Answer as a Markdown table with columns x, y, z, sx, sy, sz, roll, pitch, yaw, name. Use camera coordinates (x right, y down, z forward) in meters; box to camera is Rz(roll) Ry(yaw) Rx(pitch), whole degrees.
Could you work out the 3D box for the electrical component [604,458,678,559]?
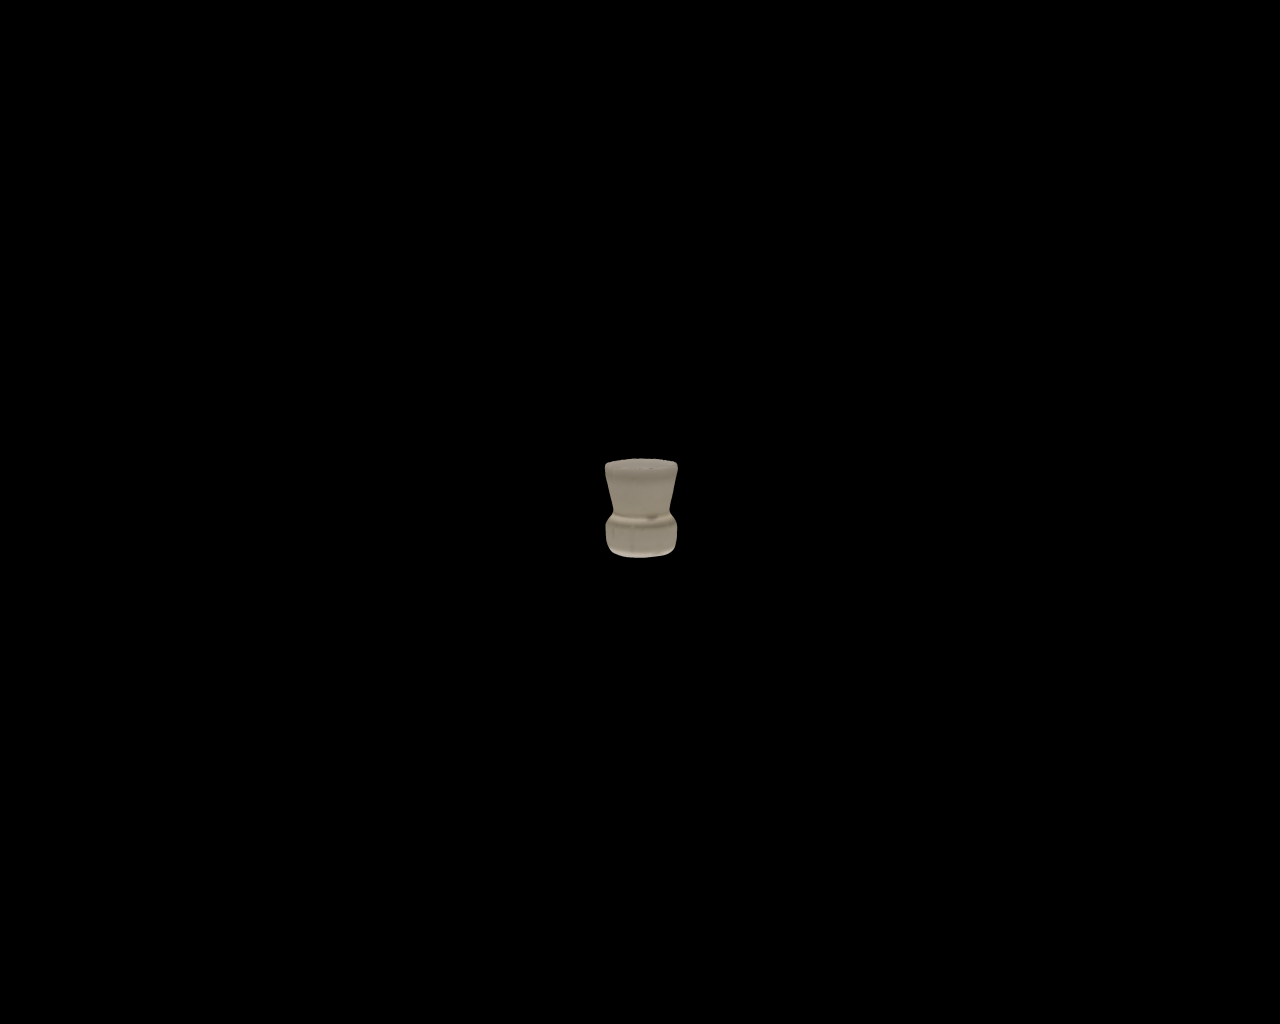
| x | y | z | sx | sy | sz | roll | pitch | yaw | name |
| --- | --- | --- | --- | --- | --- | --- | --- | --- | --- |
| 0.001 | -0.003 | 0.650 | 0.045 | 0.055 | 0.045 | 0 | 10 | 0 | electrical component |
